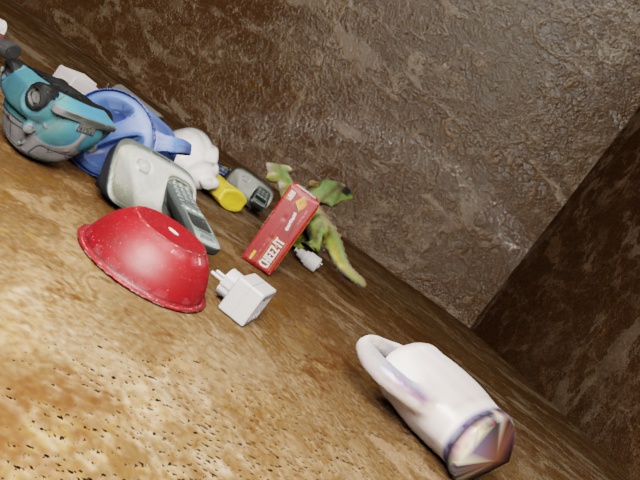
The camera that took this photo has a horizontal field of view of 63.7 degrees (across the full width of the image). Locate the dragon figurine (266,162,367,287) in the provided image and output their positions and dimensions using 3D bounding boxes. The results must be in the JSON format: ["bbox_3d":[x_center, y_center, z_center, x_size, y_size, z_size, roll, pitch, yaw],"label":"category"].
[{"bbox_3d":[0.004,-0.070,1.390,0.411,0.246,0.120,34,-24,5],"label":"dragon figurine"}]

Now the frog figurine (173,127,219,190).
[{"bbox_3d":[-0.301,-0.186,1.207,0.138,0.120,0.162,-7,42,-33],"label":"frog figurine"}]

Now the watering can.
[{"bbox_3d":[0.181,0.228,0.735,0.343,0.104,0.228,32,8,-47],"label":"watering can"}]
